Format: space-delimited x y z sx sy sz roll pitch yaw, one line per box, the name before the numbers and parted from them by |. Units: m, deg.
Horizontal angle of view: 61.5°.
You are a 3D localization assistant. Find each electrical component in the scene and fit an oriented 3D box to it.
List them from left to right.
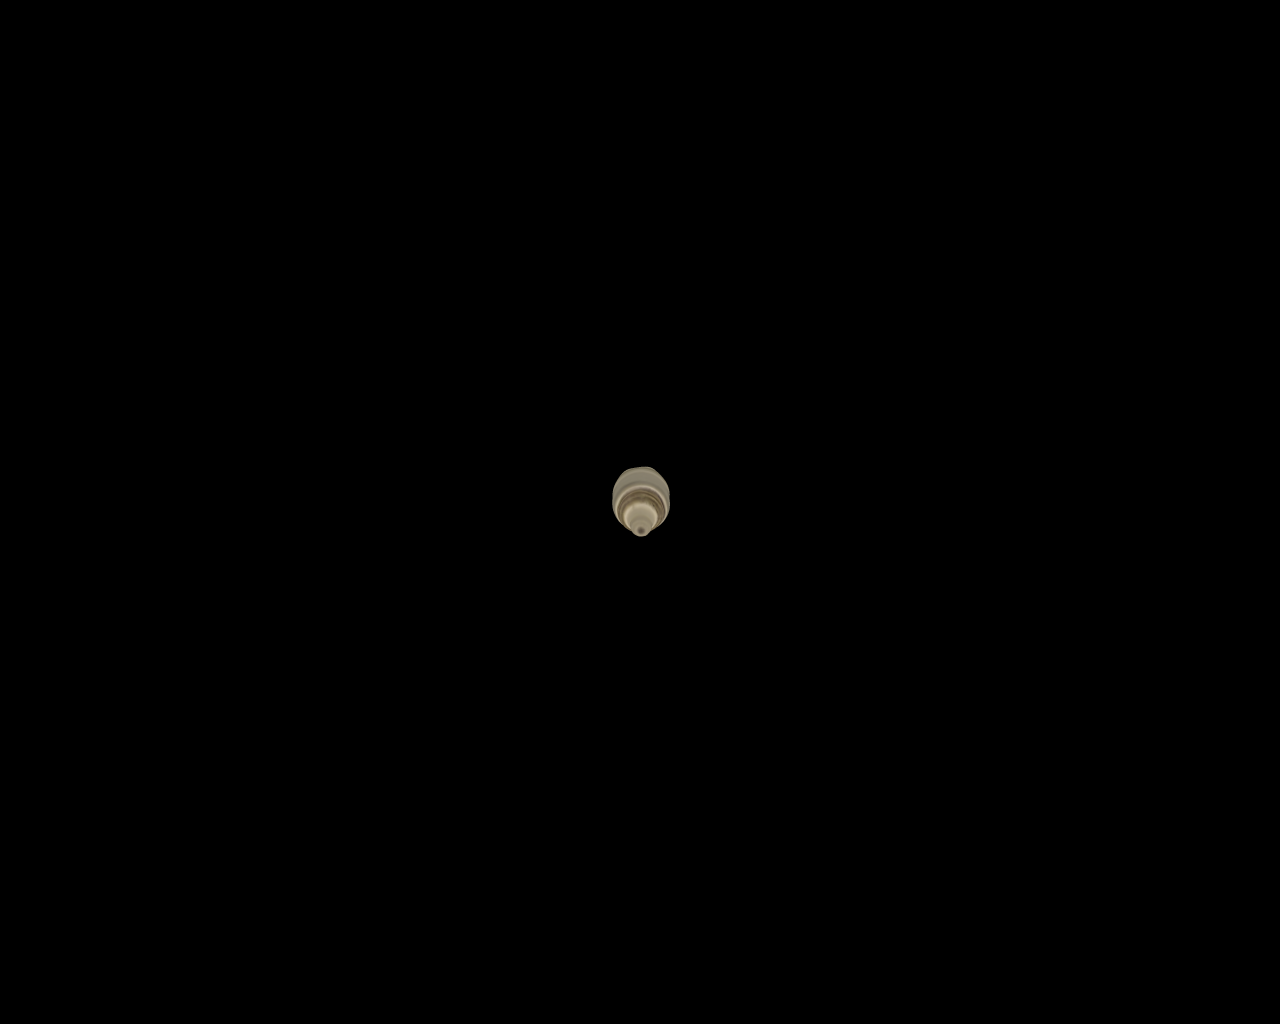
electrical component | 0.001 -0.003 0.650 0.035 0.035 0.061 0 27 0
